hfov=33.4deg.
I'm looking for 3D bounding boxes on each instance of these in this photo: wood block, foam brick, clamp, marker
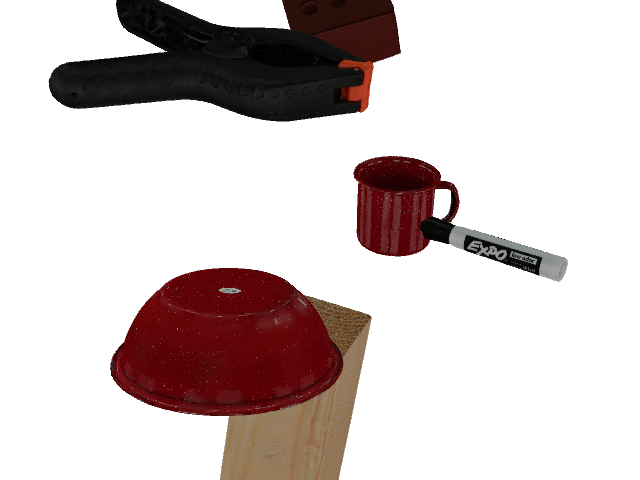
[{"bbox_3d":[-0.026,0.160,0.929,0.090,0.206,0.090,16,25,13],"label":"wood block"},{"bbox_3d":[0.016,-0.165,0.807,0.078,0.053,0.051,-17,-33,0],"label":"foam brick"},{"bbox_3d":[-0.060,-0.094,0.591,0.171,0.039,0.120,13,42,15],"label":"clamp"},{"bbox_3d":[0.132,0.005,0.828,0.121,0.020,0.020,19,10,29],"label":"marker"}]

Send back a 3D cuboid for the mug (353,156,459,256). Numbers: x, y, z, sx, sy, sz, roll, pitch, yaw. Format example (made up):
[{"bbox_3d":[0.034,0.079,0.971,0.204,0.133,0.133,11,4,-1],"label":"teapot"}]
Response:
[{"bbox_3d":[0.093,-0.037,1.155,0.117,0.081,0.093,-4,29,-10],"label":"mug"}]

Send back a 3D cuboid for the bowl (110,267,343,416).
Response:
[{"bbox_3d":[-0.063,0.059,0.733,0.162,0.055,0.162,1,18,-1],"label":"bowl"}]
